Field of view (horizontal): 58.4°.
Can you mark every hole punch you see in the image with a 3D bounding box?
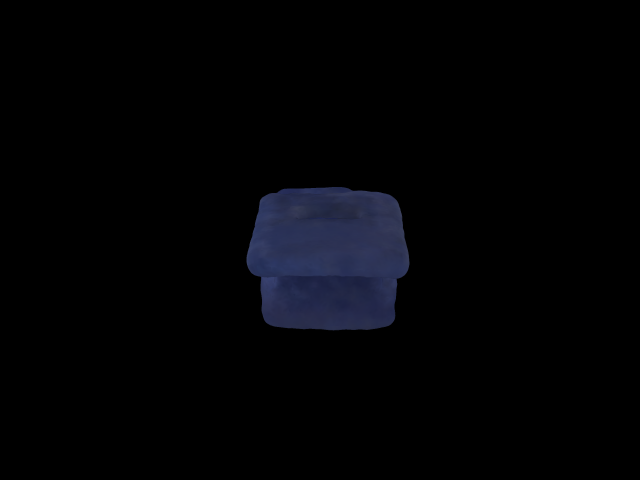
[{"bbox_3d":[0.004,0.001,0.400,0.108,0.091,0.101,0,58,0],"label":"hole punch"}]
